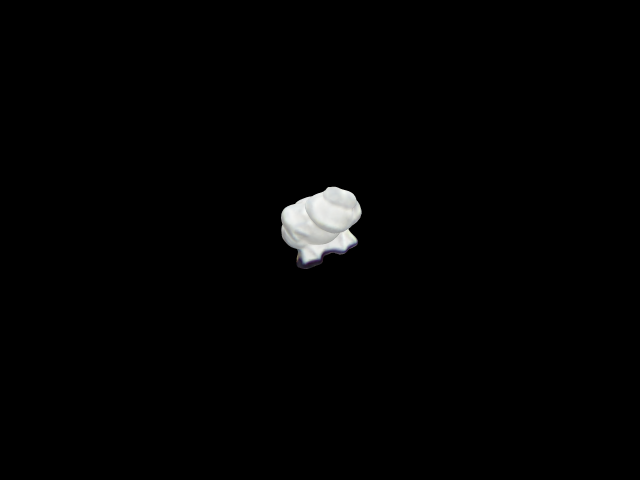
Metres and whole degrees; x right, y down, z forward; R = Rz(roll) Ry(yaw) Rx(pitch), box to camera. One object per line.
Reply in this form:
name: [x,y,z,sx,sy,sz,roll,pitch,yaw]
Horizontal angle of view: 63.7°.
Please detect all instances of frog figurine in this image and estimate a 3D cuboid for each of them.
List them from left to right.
frog figurine: [0.003,-0.043,0.850,0.137,0.125,0.155,-6,-38,-4]
